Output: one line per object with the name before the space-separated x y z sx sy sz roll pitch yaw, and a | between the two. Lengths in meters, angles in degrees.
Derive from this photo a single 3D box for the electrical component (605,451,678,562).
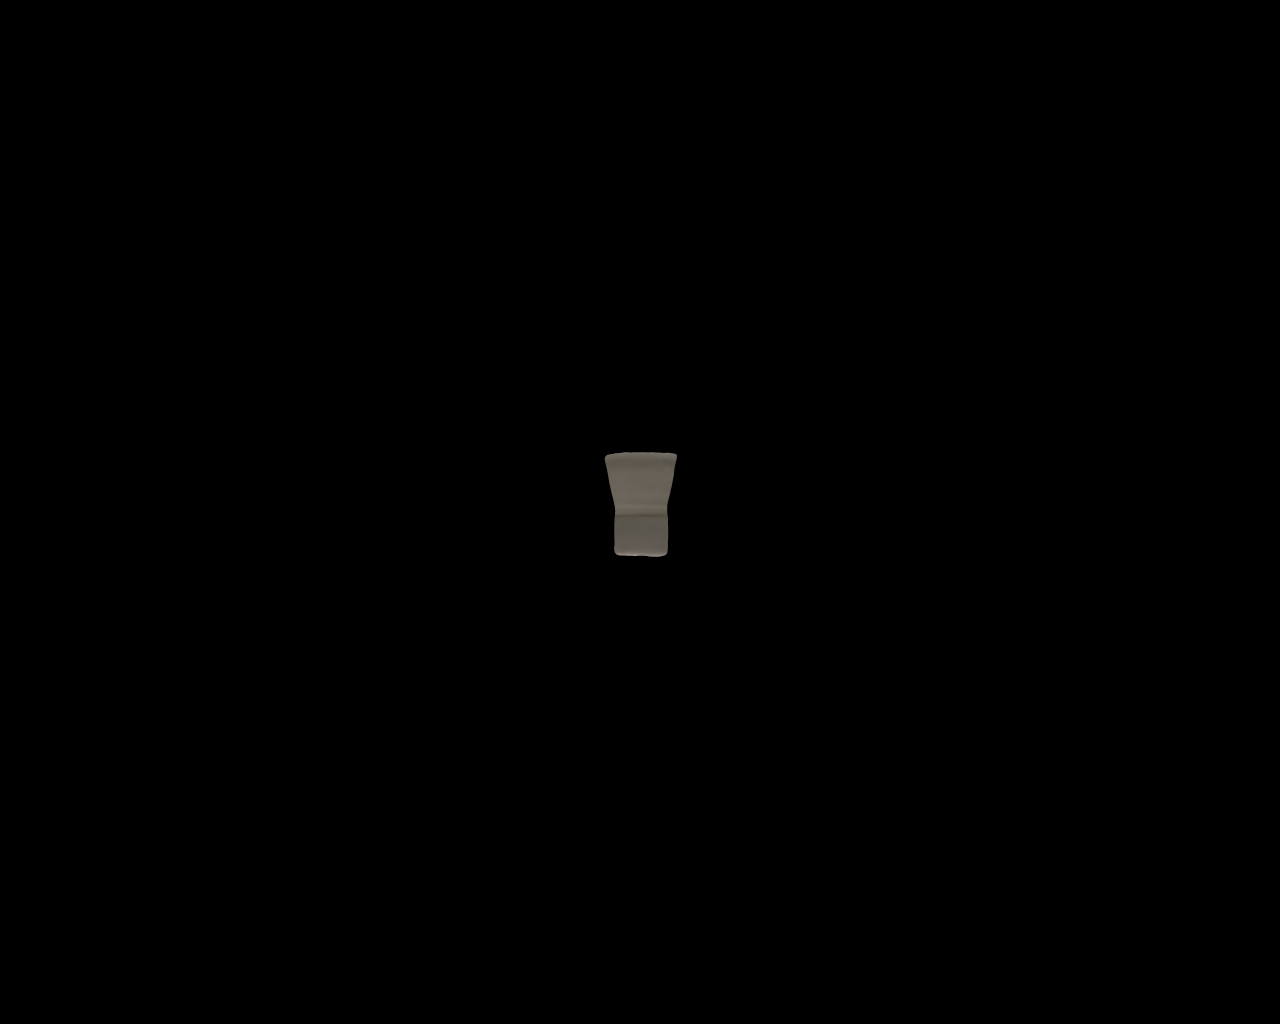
electrical component | 0.001 -0.003 0.650 0.044 0.065 0.044 0 -2 0
